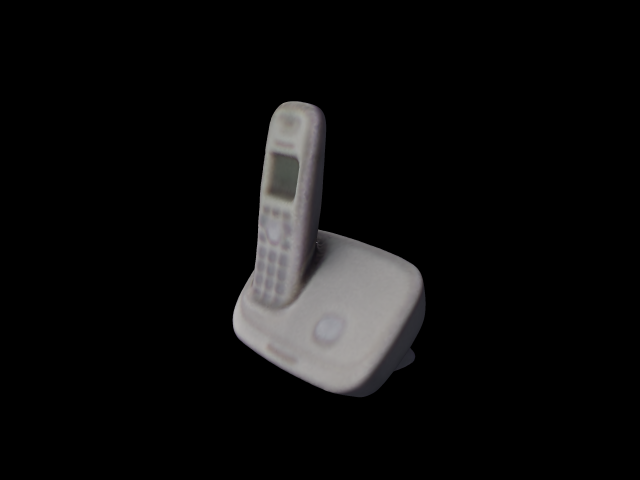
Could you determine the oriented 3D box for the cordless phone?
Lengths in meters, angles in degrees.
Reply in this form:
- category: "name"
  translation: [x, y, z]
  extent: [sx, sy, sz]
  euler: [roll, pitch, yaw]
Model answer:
- category: "cordless phone"
  translation: [0.004, 0.001, 0.400]
  extent: [0.147, 0.185, 0.094]
  euler: [18, 26, 41]
